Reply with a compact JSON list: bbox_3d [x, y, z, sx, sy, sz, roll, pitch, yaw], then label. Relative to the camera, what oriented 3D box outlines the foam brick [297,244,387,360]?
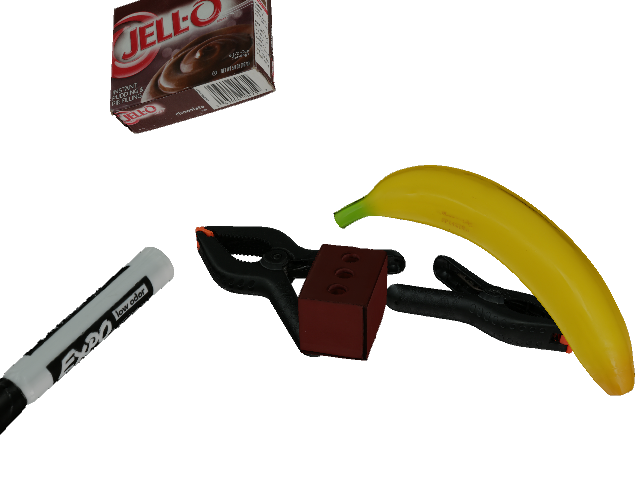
[{"bbox_3d":[0.018,0.045,0.800,0.053,0.051,0.078,6,32,12],"label":"foam brick"}]

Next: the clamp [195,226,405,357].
[{"bbox_3d":[-0.043,0.036,1.045,0.210,0.036,0.164,16,39,22],"label":"clamp"}]

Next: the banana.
[{"bbox_3d":[0.107,0.010,0.616,0.198,0.070,0.037,33,20,10],"label":"banana"}]

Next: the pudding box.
[{"bbox_3d":[-0.088,-0.131,0.734,0.114,0.090,0.039,-13,-28,17],"label":"pudding box"}]

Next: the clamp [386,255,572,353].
[{"bbox_3d":[0.155,0.057,0.985,0.172,0.039,0.120,19,30,17],"label":"clamp"}]

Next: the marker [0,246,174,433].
[{"bbox_3d":[-0.107,0.044,0.454,0.020,0.020,0.121,0,34,42],"label":"marker"}]
